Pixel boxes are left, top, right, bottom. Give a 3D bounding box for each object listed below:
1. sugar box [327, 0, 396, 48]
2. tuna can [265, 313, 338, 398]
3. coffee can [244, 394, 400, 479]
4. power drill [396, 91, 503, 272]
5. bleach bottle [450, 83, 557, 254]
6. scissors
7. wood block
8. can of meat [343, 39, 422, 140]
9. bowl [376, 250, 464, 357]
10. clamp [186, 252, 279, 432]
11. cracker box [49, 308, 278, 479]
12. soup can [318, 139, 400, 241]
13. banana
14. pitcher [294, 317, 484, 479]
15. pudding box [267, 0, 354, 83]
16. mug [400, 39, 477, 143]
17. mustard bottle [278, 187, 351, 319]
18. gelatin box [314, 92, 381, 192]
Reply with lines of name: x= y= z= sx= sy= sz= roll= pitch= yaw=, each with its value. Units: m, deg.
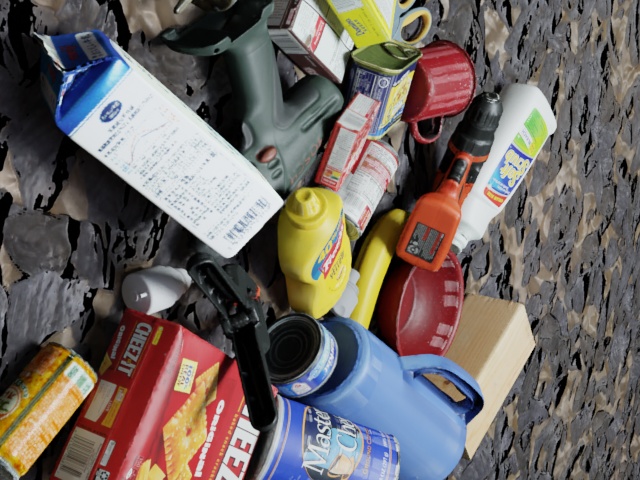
sugar box: x=0.046 y=-0.295 z=1.096 sx=0.093 sy=0.048 sz=0.176 roll=51 pitch=37 yaw=-46
tuna can: x=-0.026 y=0.120 z=1.119 sx=0.033 sy=0.086 sz=0.086 roll=49 pitch=61 yaw=-46
coffee can: x=-0.002 y=0.229 z=1.104 sx=0.140 sy=0.103 sz=0.103 roll=22 pitch=79 yaw=-16
power drill: x=0.157 y=-0.066 z=1.260 sx=0.187 sy=0.057 sz=0.185 roll=-57 pitch=168 yaw=-47
bleach bottle: x=0.234 y=-0.087 z=1.438 sx=0.250 sy=0.068 sz=0.102 roll=-60 pitch=140 yaw=-20
scissors: x=0.067 y=-0.247 z=1.206 sx=0.201 sy=0.016 sz=0.096 roll=-28 pitch=119 yaw=-47
wood block: x=0.201 y=0.180 z=1.441 sx=0.205 sy=0.091 sz=0.090 roll=-52 pitch=136 yaw=-31
can of meat: x=0.064 y=-0.165 z=1.160 sx=0.102 sy=0.057 sz=0.084 roll=-44 pitch=153 yaw=-57
bowl: x=0.117 y=0.083 z=1.330 sx=0.161 sy=0.055 sz=0.162 roll=-19 pitch=114 yaw=-50
clamp: x=-0.071 y=0.083 z=0.989 sx=0.210 sy=0.036 sz=0.164 roll=-55 pitch=125 yaw=-86
cracker box: x=-0.133 y=0.176 z=0.981 sx=0.213 sy=0.072 sz=0.164 roll=45 pitch=63 yaw=-58
soup can: x=0.036 y=-0.059 z=1.170 sx=0.102 sy=0.069 sz=0.068 roll=-61 pitch=141 yaw=-21
banana: x=0.066 y=0.037 z=1.263 sx=0.069 sy=0.037 sz=0.197 roll=48 pitch=61 yaw=-49
pitcher: x=0.072 y=0.181 z=1.225 sx=0.242 sy=0.145 sz=0.149 roll=46 pitch=68 yaw=-45
pudding box: x=-0.004 y=-0.226 z=1.096 sx=0.113 sy=0.039 sz=0.090 roll=37 pitch=67 yaw=-54
mug: x=0.120 y=-0.170 z=1.237 sx=0.081 sy=0.093 sz=0.117 roll=-19 pitch=114 yaw=-45
mustard bottle: x=-0.007 y=0.001 z=1.083 sx=0.096 sy=0.058 sz=0.191 roll=-62 pitch=163 yaw=-22
gelatin box: x=0.029 y=-0.101 z=1.091 sx=0.089 sy=0.030 sz=0.073 roll=-58 pitch=171 yaw=-58
